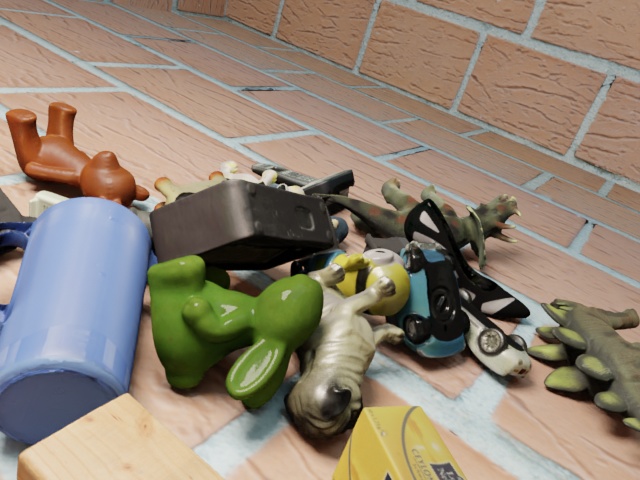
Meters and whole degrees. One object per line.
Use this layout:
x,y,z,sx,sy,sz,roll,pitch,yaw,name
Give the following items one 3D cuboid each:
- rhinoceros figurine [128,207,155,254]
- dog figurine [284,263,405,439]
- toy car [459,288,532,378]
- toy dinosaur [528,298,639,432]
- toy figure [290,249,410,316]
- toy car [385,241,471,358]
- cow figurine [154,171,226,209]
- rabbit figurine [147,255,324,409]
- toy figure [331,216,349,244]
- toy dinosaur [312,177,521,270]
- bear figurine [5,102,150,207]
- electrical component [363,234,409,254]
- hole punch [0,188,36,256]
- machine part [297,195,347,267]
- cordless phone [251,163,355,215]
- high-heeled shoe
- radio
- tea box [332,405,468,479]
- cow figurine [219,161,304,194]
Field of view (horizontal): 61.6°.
-0.216,-0.008,0.699,0.112,0.073,0.190,0,-10,39,rhinoceros figurine
-0.008,0.126,0.617,0.172,0.121,0.190,-4,28,39,dog figurine
0.225,0.125,0.795,0.073,0.056,0.202,19,19,-41,toy car
0.416,0.183,0.767,0.199,0.105,0.471,9,17,-3,toy dinosaur
0.040,0.058,0.732,0.180,0.089,0.082,-7,10,40,toy figure
0.136,0.086,0.756,0.109,0.161,0.103,-1,-13,-38,toy car
-0.154,-0.052,0.867,0.195,0.085,0.127,-11,44,-38,cow figurine
-0.080,0.086,0.553,0.170,0.121,0.159,-8,66,7,rabbit figurine
-0.014,-0.010,0.902,0.058,0.064,0.154,38,32,30,toy figure
0.195,-0.023,1.020,0.405,0.131,0.192,-3,32,-26,toy dinosaur
-0.365,-0.121,0.825,0.196,0.131,0.120,19,27,16,bear figurine
0.127,0.035,0.892,0.119,0.074,0.048,3,31,-18,electrical component
-0.432,-0.016,0.635,0.116,0.092,0.142,51,27,1,hole punch
-0.002,-0.003,0.844,0.084,0.139,0.039,-5,-9,-32,machine part
-0.037,-0.121,1.093,0.184,0.088,0.146,23,26,21,cordless phone
0.254,0.030,0.905,0.249,0.145,0.086,22,27,11,high-heeled shoe
-0.084,-0.011,0.670,0.131,0.073,0.229,-18,-10,25,radio
0.079,0.233,0.443,0.068,0.098,0.170,7,26,-24,tea box
-0.111,-0.082,0.978,0.167,0.068,0.098,13,31,-4,cow figurine
